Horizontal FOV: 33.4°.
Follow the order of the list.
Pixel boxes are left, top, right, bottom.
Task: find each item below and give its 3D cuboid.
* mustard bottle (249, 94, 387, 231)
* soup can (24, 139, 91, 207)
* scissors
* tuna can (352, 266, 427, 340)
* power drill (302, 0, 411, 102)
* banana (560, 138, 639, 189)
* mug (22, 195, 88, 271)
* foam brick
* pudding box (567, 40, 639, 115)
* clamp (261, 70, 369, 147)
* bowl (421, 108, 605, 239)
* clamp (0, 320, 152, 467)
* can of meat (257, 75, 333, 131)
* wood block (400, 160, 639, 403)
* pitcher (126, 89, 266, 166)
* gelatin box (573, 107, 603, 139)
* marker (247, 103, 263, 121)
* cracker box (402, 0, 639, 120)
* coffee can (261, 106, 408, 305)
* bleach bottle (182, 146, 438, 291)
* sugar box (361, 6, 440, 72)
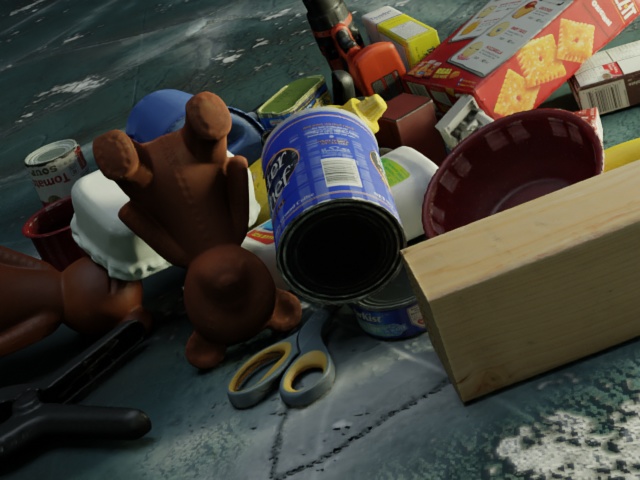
[{"bbox_3d":[-0.011,-0.079,1.059,0.192,0.058,0.096,-38,29,22],"label":"mustard bottle"},{"bbox_3d":[-0.301,-0.060,1.272,0.068,0.102,0.068,-15,26,7],"label":"soup can"},{"bbox_3d":[0.009,0.076,0.874,0.201,0.016,0.096,-38,32,-31],"label":"scissors"},{"bbox_3d":[0.068,0.044,0.871,0.086,0.034,0.086,-17,26,8],"label":"tuna can"},{"bbox_3d":[0.042,-0.227,1.270,0.057,0.184,0.188,-30,35,-1],"label":"power drill"},{"bbox_3d":[0.278,-0.058,0.920,0.198,0.037,0.070,-23,53,2],"label":"banana"},{"bbox_3d":[-0.257,0.001,1.141,0.093,0.081,0.117,-20,26,2],"label":"mug"},{"bbox_3d":[0.091,-0.102,1.091,0.051,0.078,0.053,-31,29,-24],"label":"foam brick"},{"bbox_3d":[0.317,-0.171,1.104,0.113,0.039,0.090,-14,25,10],"label":"pudding box"},{"bbox_3d":[0.011,-0.123,1.155,0.120,0.039,0.171,-30,-20,17],"label":"clamp"},{"bbox_3d":[0.167,-0.032,0.886,0.162,0.055,0.162,-23,43,23],"label":"bowl"},{"bbox_3d":[-0.236,0.140,0.906,0.210,0.036,0.164,-18,26,5],"label":"clamp"},{"bbox_3d":[-0.020,-0.130,1.219,0.058,0.084,0.102,-1,32,34],"label":"can of meat"},{"bbox_3d":[0.175,0.024,0.766,0.206,0.091,0.090,-21,25,0],"label":"wood block"},{"bbox_3d":[-0.159,-0.105,1.218,0.145,0.149,0.243,-47,26,-4],"label":"pitcher"},{"bbox_3d":[0.231,-0.091,1.019,0.073,0.030,0.089,-11,27,20],"label":"gelatin box"},{"bbox_3d":[-0.108,-0.146,1.389,0.020,0.020,0.120,8,38,46],"label":"marker"},{"bbox_3d":[0.216,-0.209,1.153,0.213,0.072,0.164,-41,24,-9],"label":"cracker box"},{"bbox_3d":[0.008,-0.030,0.871,0.103,0.103,0.140,-18,37,5],"label":"coffee can"},{"bbox_3d":[-0.006,0.001,0.981,0.250,0.068,0.103,-27,27,-8],"label":"bleach bottle"},{"bbox_3d":[0.106,-0.224,1.299,0.048,0.093,0.176,-22,26,-4],"label":"sugar box"}]
